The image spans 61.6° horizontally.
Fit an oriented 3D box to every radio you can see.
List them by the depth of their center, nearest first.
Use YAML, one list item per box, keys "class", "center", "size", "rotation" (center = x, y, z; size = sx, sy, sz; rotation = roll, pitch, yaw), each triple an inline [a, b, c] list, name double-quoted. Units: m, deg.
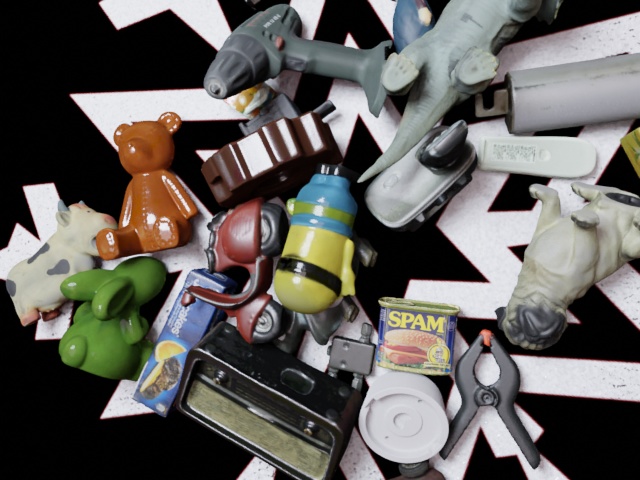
- class: "radio"
  center: [-0.067, 0.209, 0.692]
  size: [0.230, 0.073, 0.131]
  rotation: [25, 123, 11]

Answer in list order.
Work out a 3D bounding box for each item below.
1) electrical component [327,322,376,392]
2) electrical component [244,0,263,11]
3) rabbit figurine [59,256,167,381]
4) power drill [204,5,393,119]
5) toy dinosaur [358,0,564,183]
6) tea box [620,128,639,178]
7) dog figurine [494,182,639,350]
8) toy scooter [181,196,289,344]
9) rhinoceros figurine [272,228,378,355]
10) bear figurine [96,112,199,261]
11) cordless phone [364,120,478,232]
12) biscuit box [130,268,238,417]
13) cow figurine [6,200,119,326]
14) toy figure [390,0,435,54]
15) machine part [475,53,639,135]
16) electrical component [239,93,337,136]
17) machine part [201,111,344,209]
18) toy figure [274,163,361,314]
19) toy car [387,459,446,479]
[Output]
- class: "electrical component"
  center: [0.041, 0.154, 0.720]
  size: [0.063, 0.021, 0.094]
  rotation: [11, 92, 13]
- class: "electrical component"
  center: [-0.070, -0.384, 0.711]
  size: [0.134, 0.115, 0.058]
  rotation: [-39, 86, 9]
- class: "rabbit figurine"
  center: [-0.286, 0.091, 0.742]
  size: [0.121, 0.159, 0.170]
  rotation: [21, 78, 21]
- class: "power drill"
  center: [-0.016, -0.213, 0.665]
  size: [0.207, 0.232, 0.085]
  rotation: [9, 131, 2]
- class: "toy dinosaur"
  center: [0.179, -0.235, 0.626]
  size: [0.131, 0.192, 0.404]
  rotation: [45, 107, 13]
- class: "tea box"
  center: [0.438, -0.069, 0.615]
  size: [0.098, 0.068, 0.169]
  rotation: [-24, 83, 10]
- class: "dog figurine"
  center: [0.309, 0.038, 0.641]
  size: [0.172, 0.121, 0.190]
  rotation: [2, 117, -6]
- class: "toy scooter"
  center: [-0.109, 0.037, 0.675]
  size: [0.135, 0.075, 0.183]
  rotation: [1, 88, 11]
- class: "rhinoceros figurine"
  center: [0.001, 0.067, 0.705]
  size: [0.112, 0.073, 0.190]
  rotation: [27, 94, 10]
- class: "bear figurine"
  center: [-0.238, -0.079, 0.736]
  size: [0.120, 0.132, 0.195]
  rotation: [-8, 93, 7]
- class: "cordless phone"
  center: [0.119, -0.074, 0.626]
  size: [0.146, 0.184, 0.089]
  rotation: [-42, 85, 8]
- class: "biscuit box"
  center: [-0.187, 0.138, 0.750]
  size: [0.059, 0.063, 0.202]
  rotation: [25, 94, 9]
- class: "cow figurine"
  center: [-0.374, 0.026, 0.787]
  size: [0.195, 0.085, 0.127]
  rotation: [-33, 88, 11]
- class: "toy figure"
  center: [0.115, -0.306, 0.696]
  size: [0.064, 0.058, 0.154]
  rotation: [-6, 91, 35]
- class: "machine part"
  center: [0.311, -0.173, 0.641]
  size: [0.243, 0.079, 0.079]
  rotation: [-6, 87, 12]
- class: "electrical component"
  center: [-0.041, -0.162, 0.720]
  size: [0.119, 0.075, 0.048]
  rotation: [-34, 83, 13]
- class: "machine part"
  center: [-0.058, -0.094, 0.675]
  size: [0.179, 0.179, 0.056]
  rotation: [-25, 85, 11]
- class: "toy figure"
  center: [-0.004, -0.002, 0.636]
  size: [0.082, 0.089, 0.180]
  rotation: [7, 85, 57]
- class: "toy car"
  center: [0.069, 0.345, 0.693]
  size: [0.202, 0.053, 0.089]
  rotation: [-23, 95, 7]
